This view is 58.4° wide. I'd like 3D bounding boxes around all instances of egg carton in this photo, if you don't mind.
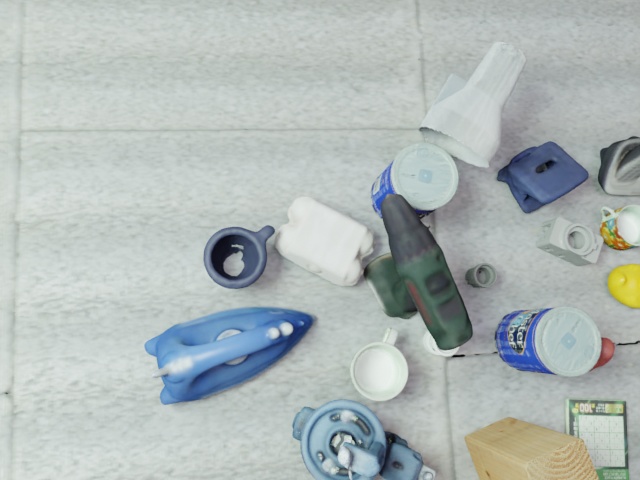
[{"bbox_3d":[0.008,0.003,0.904,0.150,0.069,0.107,26,78,-4],"label":"egg carton"}]

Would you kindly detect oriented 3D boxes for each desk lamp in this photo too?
[{"bbox_3d":[0.232,-0.203,0.898,0.118,0.213,0.203,30,78,-3],"label":"desk lamp"}]

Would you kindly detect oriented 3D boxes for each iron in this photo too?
[{"bbox_3d":[-0.119,0.151,0.825,0.258,0.141,0.118,-19,84,-11],"label":"iron"}]

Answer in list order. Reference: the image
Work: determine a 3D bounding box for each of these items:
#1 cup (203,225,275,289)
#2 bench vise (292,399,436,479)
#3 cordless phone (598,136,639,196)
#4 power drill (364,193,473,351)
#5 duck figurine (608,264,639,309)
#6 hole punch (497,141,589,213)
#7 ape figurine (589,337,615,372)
[{"bbox_3d":[-0.118,0.023,0.869,0.118,0.095,0.092,-41,89,-12],"label":"cup"},{"bbox_3d":[0.071,0.287,0.792,0.207,0.219,0.121,5,80,-8],"label":"bench vise"},{"bbox_3d":[0.572,-0.138,0.955,0.147,0.185,0.094,-4,82,-9],"label":"cordless phone"},{"bbox_3d":[0.132,0.053,0.845,0.076,0.208,0.229,-29,86,-12],"label":"power drill"},{"bbox_3d":[0.552,0.076,0.968,0.104,0.086,0.077,13,79,-6],"label":"duck figurine"},{"bbox_3d":[0.375,-0.111,0.968,0.109,0.091,0.101,-31,87,-12],"label":"hole punch"},{"bbox_3d":[0.444,0.178,0.932,0.078,0.092,0.076,41,78,0],"label":"ape figurine"}]
